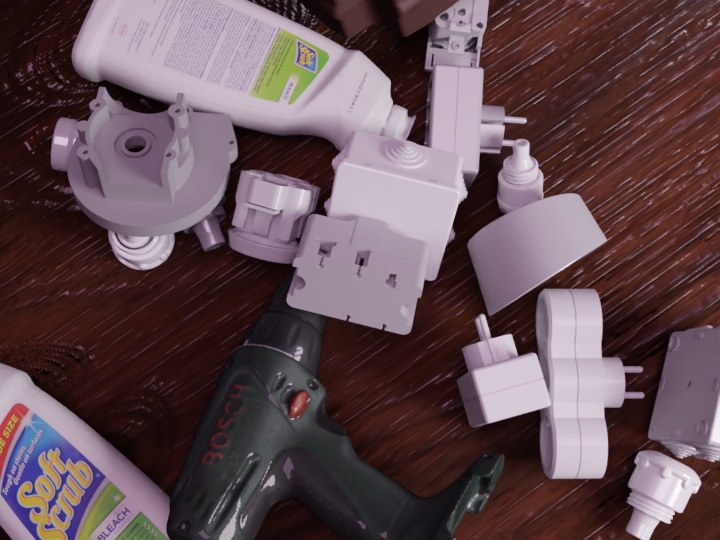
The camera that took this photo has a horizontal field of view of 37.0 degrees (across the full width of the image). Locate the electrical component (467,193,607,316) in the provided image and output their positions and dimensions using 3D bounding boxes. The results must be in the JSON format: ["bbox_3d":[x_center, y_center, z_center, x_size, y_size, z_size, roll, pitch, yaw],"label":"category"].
[{"bbox_3d":[0.128,-0.011,0.780,0.099,0.099,0.064,-21,75,-5],"label":"electrical component"}]

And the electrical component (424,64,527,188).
[{"bbox_3d":[0.089,-0.108,0.821,0.076,0.047,0.083,4,80,-1],"label":"electrical component"}]

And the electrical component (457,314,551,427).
[{"bbox_3d":[0.096,0.069,0.772,0.047,0.083,0.075,-15,81,-4],"label":"electrical component"}]

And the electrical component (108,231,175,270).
[{"bbox_3d":[-0.164,-0.028,0.791,0.048,0.062,0.048,0,80,-2],"label":"electrical component"}]

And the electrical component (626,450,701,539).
[{"bbox_3d":[0.214,0.165,0.780,0.048,0.048,0.062,27,88,3],"label":"electrical component"}]

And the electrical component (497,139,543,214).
[{"bbox_3d":[0.120,-0.070,0.807,0.035,0.061,0.035,-3,41,3],"label":"electrical component"}]

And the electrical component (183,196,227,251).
[{"bbox_3d":[-0.120,-0.045,0.805,0.043,0.043,0.062,-23,83,-6],"label":"electrical component"}]

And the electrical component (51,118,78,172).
[{"bbox_3d":[-0.206,-0.092,0.813,0.046,0.040,0.040,9,80,-6],"label":"electrical component"}]

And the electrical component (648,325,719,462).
[{"bbox_3d":[0.254,0.088,0.767,0.048,0.100,0.099,18,80,-12],"label":"electrical component"}]

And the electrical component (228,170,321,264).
[{"bbox_3d":[-0.065,-0.039,0.793,0.058,0.078,0.057,17,100,9],"label":"electrical component"}]

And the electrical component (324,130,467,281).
[{"bbox_3d":[0.024,-0.048,0.785,0.100,0.099,0.048,14,43,1],"label":"electrical component"}]

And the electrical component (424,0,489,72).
[{"bbox_3d":[0.076,-0.194,0.827,0.042,0.064,0.081,7,79,-2],"label":"electrical component"}]

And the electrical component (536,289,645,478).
[{"bbox_3d":[0.171,0.082,0.787,0.074,0.052,0.138,0,80,-2],"label":"electrical component"}]

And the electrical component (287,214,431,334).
[{"bbox_3d":[0.000,0.000,0.760,0.089,0.050,0.055,14,43,1],"label":"electrical component"}]
